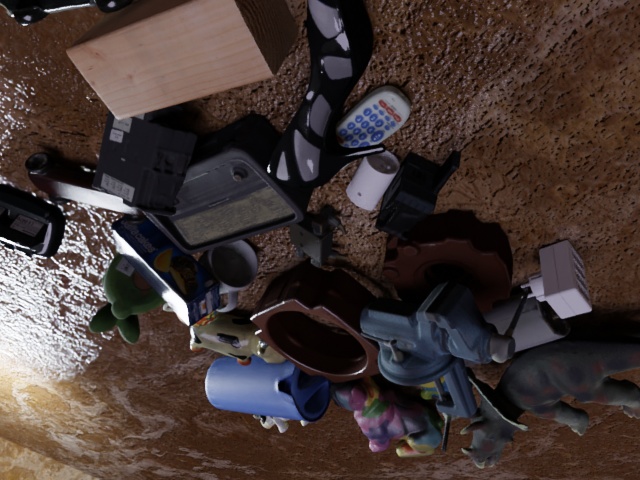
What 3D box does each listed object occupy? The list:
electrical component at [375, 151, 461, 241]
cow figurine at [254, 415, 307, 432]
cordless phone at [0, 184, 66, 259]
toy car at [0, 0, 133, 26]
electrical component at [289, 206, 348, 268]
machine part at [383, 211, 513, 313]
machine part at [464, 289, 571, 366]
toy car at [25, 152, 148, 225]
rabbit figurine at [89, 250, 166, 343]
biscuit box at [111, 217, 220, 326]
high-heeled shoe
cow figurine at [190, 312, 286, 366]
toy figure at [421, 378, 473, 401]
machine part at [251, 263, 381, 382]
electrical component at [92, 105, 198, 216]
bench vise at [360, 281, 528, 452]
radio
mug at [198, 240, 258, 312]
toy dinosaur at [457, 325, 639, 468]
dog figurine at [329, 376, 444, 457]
[{"bbox_3d":[0.113,-0.061,0.629,0.048,0.075,0.119,23,144,-6],"label":"electrical component"},{"bbox_3d":[-0.097,0.376,1.204,0.098,0.068,0.167,42,132,-19],"label":"cow figurine"},{"bbox_3d":[-0.520,-0.007,0.944,0.147,0.089,0.184,22,151,-6],"label":"cordless phone"},{"bbox_3d":[-0.268,-0.273,0.554,0.202,0.056,0.073,2,143,21],"label":"toy car"},{"bbox_3d":[-0.002,-0.004,0.765,0.078,0.045,0.102,31,145,31],"label":"electrical component"},{"bbox_3d":[0.175,0.038,0.732,0.179,0.056,0.179,10,140,8],"label":"machine part"},{"bbox_3d":[0.266,0.127,0.781,0.079,0.079,0.243,36,136,-20],"label":"machine part"},{"bbox_3d":[-0.339,-0.078,0.798,0.202,0.053,0.089,12,146,13],"label":"toy car"},{"bbox_3d":[-0.323,0.096,0.934,0.121,0.159,0.170,22,156,-19],"label":"rabbit figurine"},{"bbox_3d":[-0.236,0.036,0.813,0.203,0.059,0.062,39,146,23],"label":"biscuit box"},{"bbox_3d":[-0.019,-0.163,0.546,0.145,0.086,0.248,-4,125,21],"label":"high-heeled shoe"},{"bbox_3d":[-0.144,0.175,0.990,0.195,0.085,0.127,16,146,4],"label":"cow figurine"},{"bbox_3d":[0.184,0.215,0.909,0.089,0.082,0.180,-21,128,35],"label":"toy figure"},{"bbox_3d":[0.008,0.136,0.868,0.201,0.087,0.201,42,140,-16],"label":"machine part"},{"bbox_3d":[-0.214,-0.108,0.658,0.115,0.058,0.134,25,102,32],"label":"electrical component"},{"bbox_3d":[0.170,0.162,0.729,0.224,0.129,0.240,-4,122,35],"label":"bench vise"},{"bbox_3d":[-0.133,-0.066,0.717,0.230,0.073,0.131,-16,129,33],"label":"radio"},{"bbox_3d":[-0.154,0.060,0.850,0.081,0.109,0.107,-3,166,-35],"label":"mug"},{"bbox_3d":[0.351,0.194,0.779,0.192,0.131,0.404,17,133,-21],"label":"toy dinosaur"},{"bbox_3d":[0.124,0.313,1.023,0.192,0.108,0.219,-5,132,26],"label":"dog figurine"}]
